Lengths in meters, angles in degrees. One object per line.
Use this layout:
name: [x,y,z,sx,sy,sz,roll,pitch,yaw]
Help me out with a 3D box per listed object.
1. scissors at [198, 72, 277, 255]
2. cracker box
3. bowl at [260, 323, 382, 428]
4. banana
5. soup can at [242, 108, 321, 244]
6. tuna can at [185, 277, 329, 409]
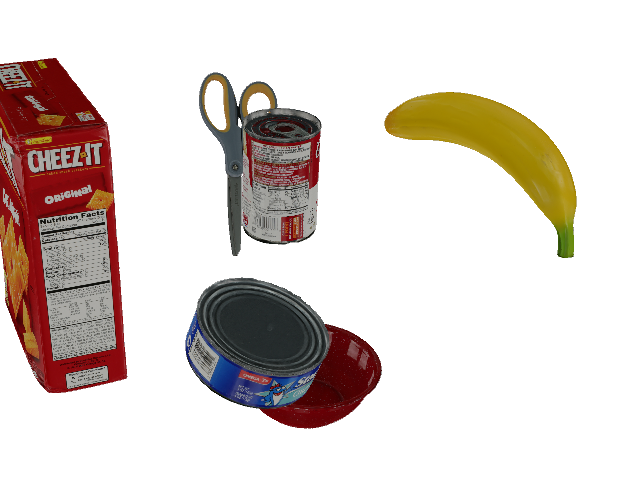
scissors: [-0.078,-0.091,1.174,0.096,0.202,0.016,-15,-4,-17]
cracker box: [-0.210,-0.014,0.828,0.072,0.214,0.164,-11,29,-23]
bowl: [-0.016,0.153,1.150,0.162,0.055,0.162,3,28,-2]
banana: [0.116,-0.066,0.761,0.037,0.070,0.198,7,27,-44]
soup can: [-0.035,-0.055,0.931,0.068,0.102,0.068,2,29,-1]
tuna can: [-0.040,0.064,0.664,0.086,0.034,0.086,16,33,-11]
